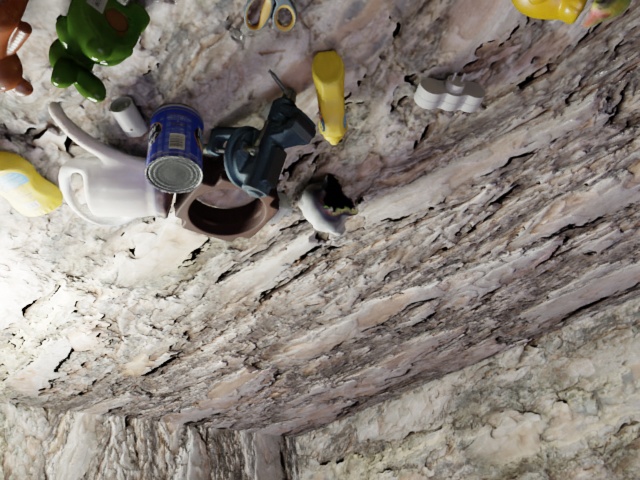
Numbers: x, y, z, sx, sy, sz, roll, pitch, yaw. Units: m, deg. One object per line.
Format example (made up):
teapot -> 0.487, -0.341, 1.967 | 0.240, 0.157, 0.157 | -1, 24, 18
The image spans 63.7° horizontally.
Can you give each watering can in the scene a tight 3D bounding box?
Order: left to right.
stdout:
watering can -> -0.411, -0.133, 1.040 | 0.224, 0.106, 0.339 | 0, 145, -14

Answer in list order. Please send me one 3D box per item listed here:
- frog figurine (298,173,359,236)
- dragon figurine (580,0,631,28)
frog figurine -> 0.004, -0.062, 1.232 | 0.137, 0.125, 0.156 | 37, 143, -5
dragon figurine -> 0.459, -0.498, 0.695 | 0.244, 0.123, 0.405 | -11, 124, -57
